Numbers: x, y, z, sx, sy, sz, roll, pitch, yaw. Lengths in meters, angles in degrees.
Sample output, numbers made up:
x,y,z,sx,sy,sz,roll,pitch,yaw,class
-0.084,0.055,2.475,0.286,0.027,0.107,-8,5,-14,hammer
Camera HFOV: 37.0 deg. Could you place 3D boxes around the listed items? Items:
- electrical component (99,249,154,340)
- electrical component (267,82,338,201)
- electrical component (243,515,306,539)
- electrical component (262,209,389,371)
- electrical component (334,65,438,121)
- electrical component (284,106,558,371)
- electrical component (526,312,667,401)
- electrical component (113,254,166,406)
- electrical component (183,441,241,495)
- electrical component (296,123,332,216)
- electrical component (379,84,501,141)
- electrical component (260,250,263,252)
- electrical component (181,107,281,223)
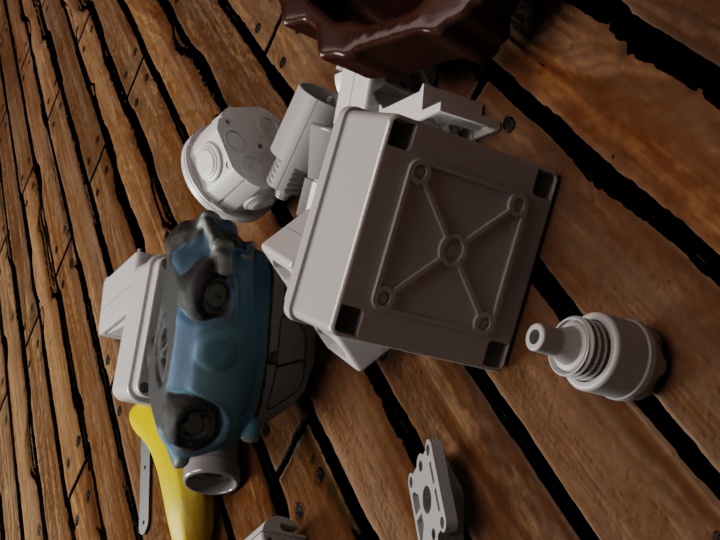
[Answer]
x,y,z,sx,sy,sz,roll,pitch,yaw,class
-0.184,0.032,0.931,0.096,0.062,0.061,-32,50,50,electrical component
-0.039,-0.085,0.754,0.081,0.043,0.043,-63,31,20,electrical component
-0.059,0.180,0.670,0.046,0.040,0.040,-47,39,30,electrical component
0.000,0.000,0.626,0.076,0.083,0.047,-38,27,-12,electrical component
0.009,-0.124,0.685,0.076,0.047,0.083,-6,72,59,electrical component
0.031,-0.014,0.535,0.056,0.109,0.108,19,93,58,electrical component
0.096,0.034,0.447,0.035,0.061,0.035,-33,49,50,electrical component
-0.138,0.051,0.827,0.057,0.078,0.113,-16,63,60,electrical component
-0.105,0.132,0.772,0.040,0.040,0.046,-44,35,43,electrical component
-0.019,-0.061,0.712,0.044,0.044,0.065,29,107,60,electrical component
0.038,-0.065,0.615,0.081,0.042,0.063,-16,67,57,electrical component
-0.077,0.018,0.776,0.065,0.044,0.044,-52,36,27,electrical component
-0.088,-0.080,0.800,0.051,0.080,0.080,-35,48,42,electrical component
